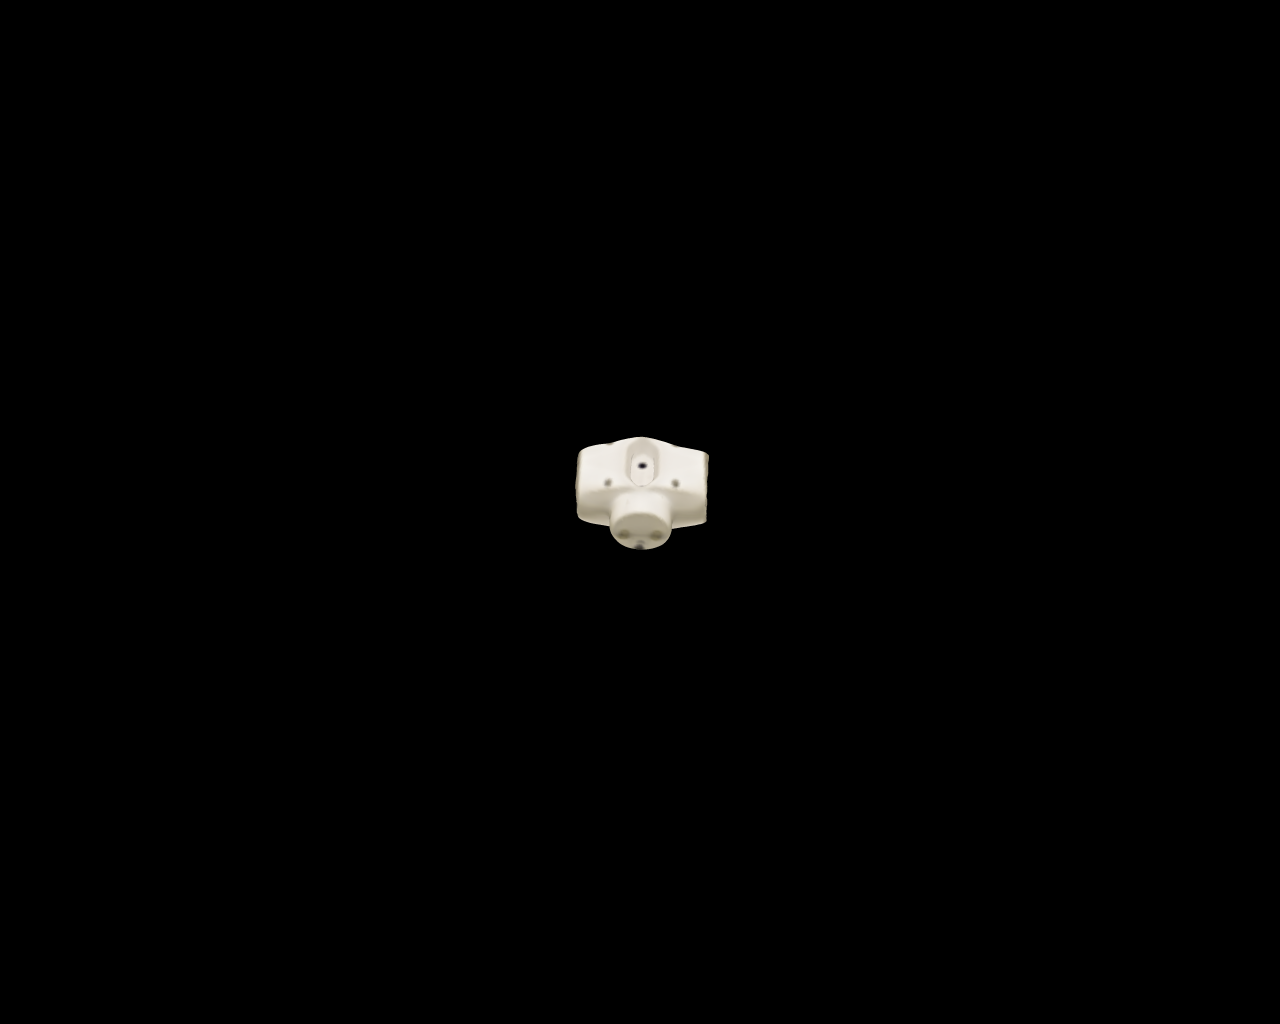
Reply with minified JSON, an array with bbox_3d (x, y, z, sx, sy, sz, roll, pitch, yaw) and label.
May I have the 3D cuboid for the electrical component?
[{"bbox_3d":[0.001,-0.003,0.650,0.077,0.079,0.043,2,-40,2],"label":"electrical component"}]
